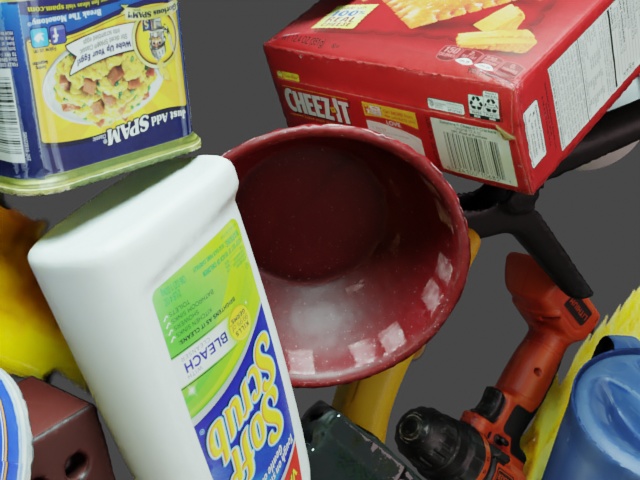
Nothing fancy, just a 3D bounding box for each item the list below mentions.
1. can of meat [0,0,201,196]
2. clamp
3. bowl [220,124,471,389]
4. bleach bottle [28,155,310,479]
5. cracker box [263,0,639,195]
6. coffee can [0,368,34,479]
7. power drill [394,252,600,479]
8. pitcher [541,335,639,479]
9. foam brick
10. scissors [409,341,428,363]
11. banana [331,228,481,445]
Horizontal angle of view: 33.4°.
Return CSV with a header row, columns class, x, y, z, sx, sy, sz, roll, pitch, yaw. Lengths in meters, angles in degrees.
class,x,y,z,sx,sy,sz,roll,pitch,yaw
can of meat,-0.105,-0.074,0.468,0.101,0.058,0.084,-24,117,-44
clamp,0.137,-0.046,0.705,0.209,0.036,0.165,14,117,-26
bowl,-0.004,0.001,0.574,0.162,0.055,0.162,-3,121,-5
bleach bottle,-0.047,0.092,0.518,0.102,0.068,0.251,-44,122,-44
cracker box,0.099,-0.128,0.602,0.213,0.164,0.072,-45,134,-30
coffee can,-0.191,0.079,0.383,0.140,0.103,0.103,27,82,-49
power drill,0.136,0.107,0.809,0.187,0.057,0.184,-61,142,-11
pitcher,0.238,0.206,0.873,0.149,0.145,0.243,-35,147,-39
foam brick,-0.143,0.107,0.488,0.078,0.051,0.053,-31,124,-39
scissors,0.025,0.019,0.681,0.096,0.016,0.201,-49,134,-27
banana,0.046,0.080,0.683,0.069,0.037,0.198,13,98,-50
